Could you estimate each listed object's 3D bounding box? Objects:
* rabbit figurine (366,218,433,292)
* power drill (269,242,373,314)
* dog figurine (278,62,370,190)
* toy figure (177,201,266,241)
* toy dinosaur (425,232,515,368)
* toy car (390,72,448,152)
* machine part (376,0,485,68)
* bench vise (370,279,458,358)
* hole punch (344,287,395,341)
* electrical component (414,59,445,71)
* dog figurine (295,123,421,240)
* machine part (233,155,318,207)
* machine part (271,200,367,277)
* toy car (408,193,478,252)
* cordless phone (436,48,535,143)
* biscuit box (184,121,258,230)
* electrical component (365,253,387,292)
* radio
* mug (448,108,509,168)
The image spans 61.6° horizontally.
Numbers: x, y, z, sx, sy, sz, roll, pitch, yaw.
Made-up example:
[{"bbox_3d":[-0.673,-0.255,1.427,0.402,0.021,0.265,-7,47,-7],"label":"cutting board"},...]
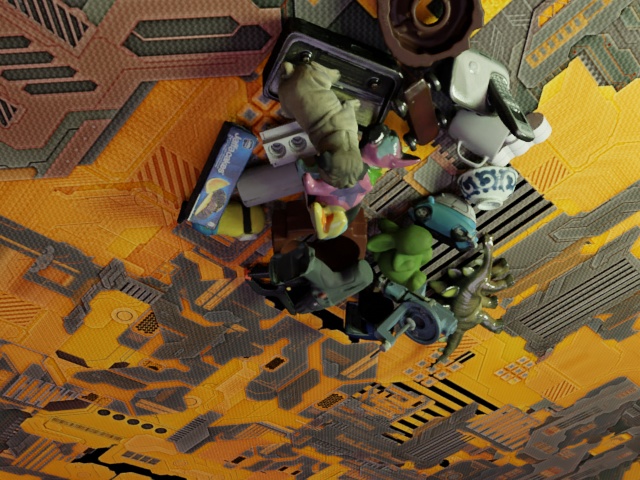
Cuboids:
[{"bbox_3d":[0.191,0.011,1.206,0.159,0.121,0.170,29,151,7],"label":"rabbit figurine"},{"bbox_3d":[-0.017,0.092,1.162,0.232,0.086,0.207,-25,138,28],"label":"power drill"},{"bbox_3d":[0.000,-0.185,0.856,0.172,0.191,0.121,28,123,-26],"label":"dog figurine"},{"bbox_3d":[-0.204,-0.049,1.130,0.180,0.082,0.089,13,126,-14],"label":"toy figure"},{"bbox_3d":[0.376,0.179,1.405,0.199,0.105,0.470,2,123,1],"label":"toy dinosaur"},{"bbox_3d":[0.182,-0.235,0.986,0.089,0.053,0.202,-34,155,7],"label":"toy car"},{"bbox_3d":[0.177,-0.373,0.872,0.179,0.056,0.179,2,121,4],"label":"machine part"},{"bbox_3d":[0.199,0.176,1.275,0.240,0.224,0.128,-34,158,-39],"label":"bench vise"},{"bbox_3d":[0.124,0.197,1.369,0.116,0.142,0.092,29,127,-17],"label":"hole punch"},{"bbox_3d":[0.186,-0.333,0.955,0.094,0.021,0.063,-10,134,-3],"label":"electrical component"},{"bbox_3d":[0.075,-0.110,0.993,0.219,0.109,0.191,-16,117,0],"label":"dog figurine"},{"bbox_3d":[-0.079,-0.123,1.079,0.243,0.079,0.079,-17,132,8],"label":"machine part"},{"bbox_3d":[-0.002,-0.004,1.165,0.202,0.087,0.200,-4,148,-2],"label":"machine part"},{"bbox_3d":[0.280,-0.049,1.167,0.103,0.162,0.109,-58,147,-7],"label":"toy car"},{"bbox_3d":[0.290,-0.242,0.934,0.146,0.184,0.088,12,135,-32],"label":"cordless phone"},{"bbox_3d":[-0.191,-0.123,1.027,0.059,0.063,0.202,21,103,-26],"label":"biscuit box"},{"bbox_3d":[0.113,0.075,1.277,0.078,0.102,0.045,15,126,-33],"label":"electrical component"},{"bbox_3d":[0.024,-0.285,0.944,0.229,0.073,0.131,14,130,-20],"label":"radio"},{"bbox_3d":[0.298,-0.198,1.034,0.107,0.080,0.109,31,90,14],"label":"mug"}]
